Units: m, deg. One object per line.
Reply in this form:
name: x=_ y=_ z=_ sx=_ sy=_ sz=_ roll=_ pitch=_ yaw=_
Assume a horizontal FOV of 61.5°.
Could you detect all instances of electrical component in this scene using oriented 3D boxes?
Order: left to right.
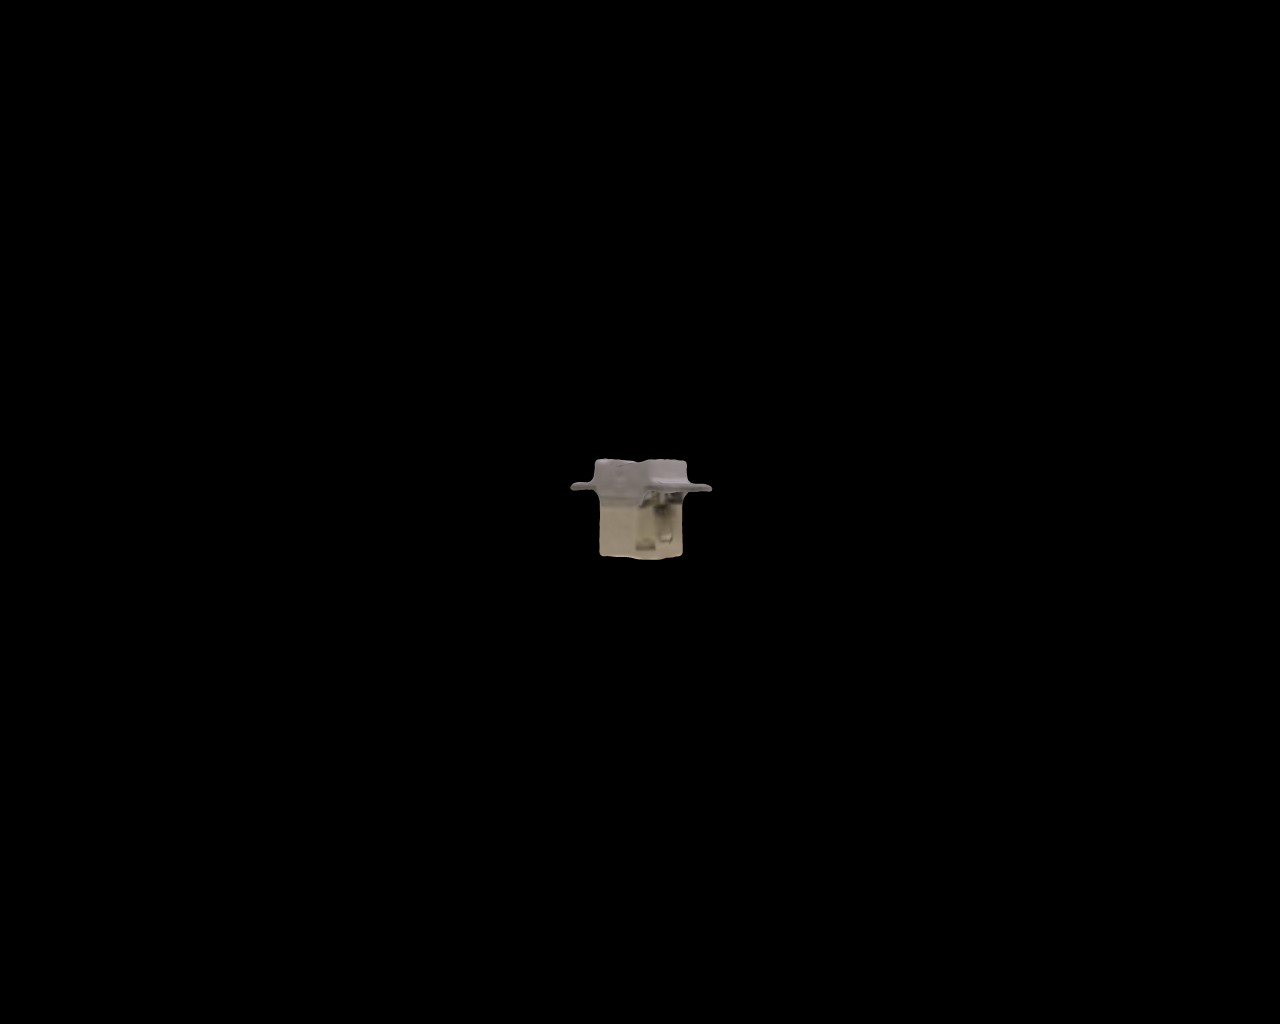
electrical component: x=0.001 y=-0.003 z=0.650 sx=0.081 sy=0.063 sz=0.042 roll=2 pitch=3 yaw=40
